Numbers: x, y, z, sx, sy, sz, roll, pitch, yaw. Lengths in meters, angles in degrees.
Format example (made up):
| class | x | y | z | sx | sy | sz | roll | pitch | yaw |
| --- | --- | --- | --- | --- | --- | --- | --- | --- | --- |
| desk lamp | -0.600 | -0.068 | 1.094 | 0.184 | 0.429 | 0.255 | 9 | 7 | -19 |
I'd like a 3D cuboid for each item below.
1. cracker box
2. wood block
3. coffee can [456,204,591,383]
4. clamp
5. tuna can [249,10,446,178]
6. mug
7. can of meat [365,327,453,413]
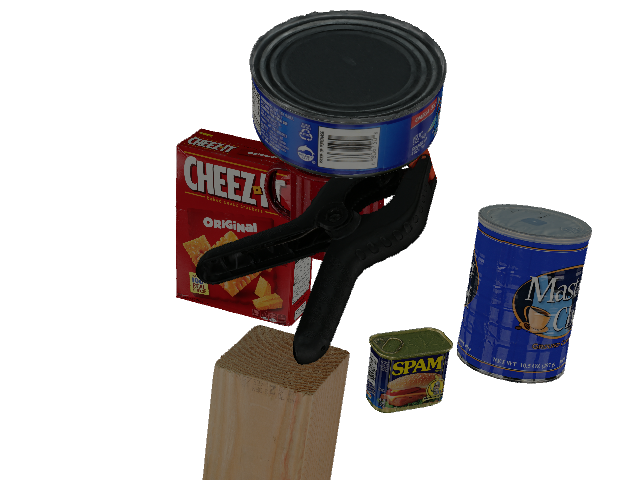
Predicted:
| class | x | y | z | sx | sy | sz | roll | pitch | yaw |
| --- | --- | --- | --- | --- | --- | --- | --- | --- | --- |
| cracker box | -0.094 | -0.014 | 1.314 | 0.164 | 0.214 | 0.072 | 14 | 29 | 19 |
| wood block | -0.044 | 0.191 | 0.918 | 0.090 | 0.206 | 0.090 | 15 | 23 | 17 |
| coffee can | 0.187 | 0.047 | 0.990 | 0.103 | 0.140 | 0.103 | 6 | 17 | -2 |
| clamp | 0.015 | 0.004 | 0.682 | 0.171 | 0.120 | 0.039 | -35 | -38 | -9 |
| tuna can | 0.012 | -0.066 | 0.474 | 0.086 | 0.034 | 0.086 | 1 | 43 | -1 |
| mug | 0.003 | -0.036 | 0.938 | 0.117 | 0.081 | 0.093 | 11 | 29 | 20 |
| can of meat | 0.108 | 0.162 | 1.327 | 0.102 | 0.084 | 0.057 | -5 | 27 | -21 |
